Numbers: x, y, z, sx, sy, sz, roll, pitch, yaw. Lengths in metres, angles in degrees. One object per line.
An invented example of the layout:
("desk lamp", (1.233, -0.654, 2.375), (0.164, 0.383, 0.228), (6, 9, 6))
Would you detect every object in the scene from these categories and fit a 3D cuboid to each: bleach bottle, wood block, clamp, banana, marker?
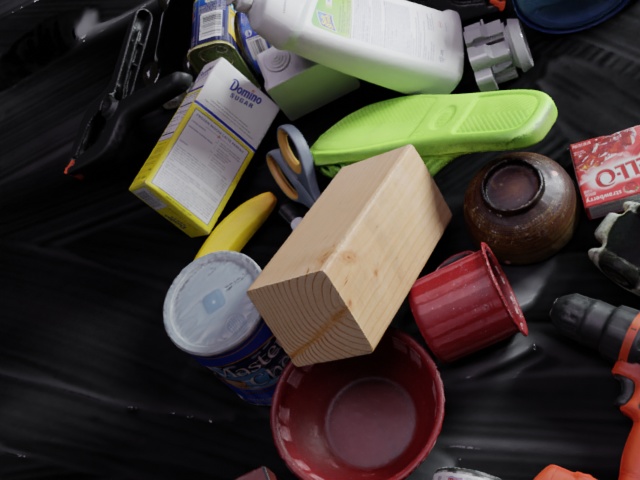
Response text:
("bleach bottle", (0.025, -0.219, 1.086), (0.068, 0.250, 0.102), (-44, 39, 51))
("wood block", (0.034, 0.011, 0.975), (0.091, 0.090, 0.205), (-16, 26, 37))
("clamp", (0.121, -0.292, 1.148), (0.171, 0.120, 0.039), (11, 31, 1))
("banana", (-0.105, 0.034, 1.120), (0.070, 0.037, 0.197), (11, 67, 23))
("marker", (-0.007, 0.001, 1.104), (0.020, 0.020, 0.121), (-40, 54, -1))
("clamp", (-0.226, -0.150, 1.230), (0.210, 0.036, 0.165), (-56, 42, 13))

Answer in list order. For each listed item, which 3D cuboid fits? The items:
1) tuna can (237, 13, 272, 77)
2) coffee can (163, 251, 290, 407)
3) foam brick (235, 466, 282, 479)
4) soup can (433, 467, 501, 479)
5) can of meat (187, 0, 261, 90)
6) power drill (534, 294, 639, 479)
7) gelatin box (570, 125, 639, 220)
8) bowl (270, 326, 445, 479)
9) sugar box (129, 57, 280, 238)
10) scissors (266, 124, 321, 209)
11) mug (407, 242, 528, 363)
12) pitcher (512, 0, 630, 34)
("tuna can", (-0.062, -0.230, 1.217), (0.034, 0.086, 0.086), (-16, 58, 17))
("coffee can", (-0.071, 0.086, 1.010), (0.103, 0.140, 0.103), (-11, 59, 18))
("foam brick", (-0.049, 0.245, 0.951), (0.053, 0.078, 0.051), (-28, 54, 5))
("soup can", (0.117, 0.247, 0.882), (0.069, 0.068, 0.102), (4, 64, 26))
("can of meat", (-0.108, -0.222, 1.224), (0.057, 0.102, 0.084), (-12, 57, 18))
("power drill", (0.247, 0.146, 0.887), (0.185, 0.057, 0.187), (22, 73, 32))
("gelatin box", (0.287, -0.066, 1.004), (0.089, 0.030, 0.073), (-16, 58, 16))
("bowl", (0.039, 0.159, 0.970), (0.162, 0.055, 0.162), (-8, 62, 16))
("sugar box", (-0.123, -0.101, 1.156), (0.048, 0.093, 0.176), (-12, 45, 53))
("scissors", (0.001, -0.045, 1.090), (0.016, 0.096, 0.202), (-23, 47, -25))
("mug", (0.131, 0.053, 0.977), (0.081, 0.093, 0.117), (-26, 36, 14))
("pitcher", (0.253, -0.345, 1.128), (0.145, 0.149, 0.243), (-28, 50, 25))
